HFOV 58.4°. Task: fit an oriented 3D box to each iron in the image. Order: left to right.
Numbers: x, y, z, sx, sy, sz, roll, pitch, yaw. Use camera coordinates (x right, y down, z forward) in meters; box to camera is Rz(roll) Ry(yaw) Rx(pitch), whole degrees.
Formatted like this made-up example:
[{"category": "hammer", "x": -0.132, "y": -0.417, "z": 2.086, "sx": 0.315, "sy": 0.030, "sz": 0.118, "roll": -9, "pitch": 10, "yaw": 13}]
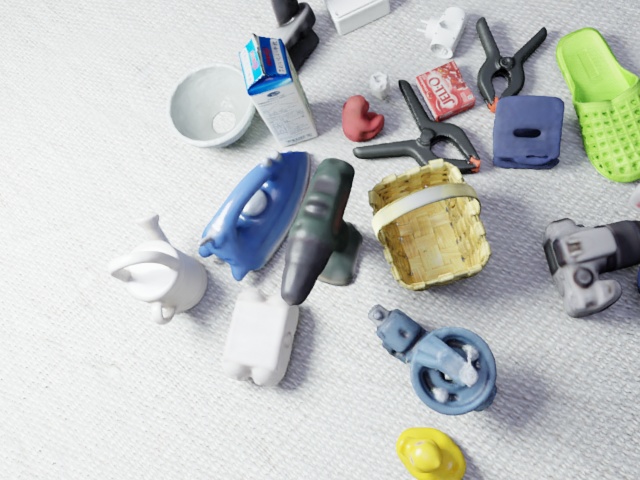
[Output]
[{"category": "iron", "x": -0.107, "y": -0.068, "z": 0.945, "sx": 0.118, "sy": 0.141, "sz": 0.258, "roll": 31, "pitch": 83, "yaw": 18}]

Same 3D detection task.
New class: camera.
[{"category": "camera", "x": 0.413, "y": 0.028, "z": 0.836, "sx": 0.136, "sy": 0.101, "sz": 0.143, "roll": -14, "pitch": 72, "yaw": 7}]

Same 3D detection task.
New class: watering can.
[{"category": "watering can", "x": -0.266, "y": 0.045, "z": 0.917, "sx": 0.101, "sy": 0.194, "sz": 0.172, "roll": -33, "pitch": 71, "yaw": 1}]

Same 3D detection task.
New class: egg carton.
[{"category": "egg carton", "x": -0.094, "y": 0.155, "z": 0.918, "sx": 0.107, "sy": 0.069, "sz": 0.150, "roll": 8, "pitch": 76, "yaw": 13}]

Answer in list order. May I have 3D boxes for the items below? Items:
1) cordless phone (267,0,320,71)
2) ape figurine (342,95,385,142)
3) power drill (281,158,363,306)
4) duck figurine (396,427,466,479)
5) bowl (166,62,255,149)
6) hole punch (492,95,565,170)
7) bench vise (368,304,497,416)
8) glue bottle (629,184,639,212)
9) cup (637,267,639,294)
[{"category": "cordless phone", "x": -0.079, "y": -0.381, "z": 1.004, "sx": 0.094, "sy": 0.185, "sz": 0.148, "roll": 28, "pitch": 82, "yaw": 17}, {"category": "ape figurine", "x": 0.067, "y": -0.214, "z": 0.978, "sx": 0.076, "sy": 0.092, "sz": 0.077, "roll": -40, "pitch": 71, "yaw": -1}, {"category": "power drill", "x": 0.008, "y": 0.003, "z": 0.867, "sx": 0.075, "sy": 0.209, "sz": 0.230, "roll": 11, "pitch": 77, "yaw": 14}, {"category": "duck figurine", "x": 0.157, "y": 0.310, "z": 0.816, "sx": 0.104, "sy": 0.086, "sz": 0.077, "roll": 24, "pitch": 80, "yaw": 17}, {"category": "bowl", "x": -0.189, "y": -0.233, "z": 1.043, "sx": 0.167, "sy": 0.075, "sz": 0.167, "roll": -3, "pitch": 74, "yaw": 10}, {"category": "hole punch", "x": 0.332, "y": -0.170, "z": 0.913, "sx": 0.108, "sy": 0.091, "sz": 0.101, "roll": 3, "pitch": 75, "yaw": 12}, {"category": "bench vise", "x": 0.147, "y": 0.166, "z": 0.787, "sx": 0.207, "sy": 0.220, "sz": 0.121, "roll": 18, "pitch": 79, "yaw": 16}, {"category": "glue bottle", "x": 0.501, "y": -0.072, "z": 0.809, "sx": 0.078, "sy": 0.173, "sz": 0.037, "roll": 29, "pitch": 82, "yaw": 18}, {"category": "cup", "x": 0.506, "y": 0.058, "z": 0.813, "sx": 0.117, "sy": 0.095, "sz": 0.092, "roll": 6, "pitch": 76, "yaw": 13}]
